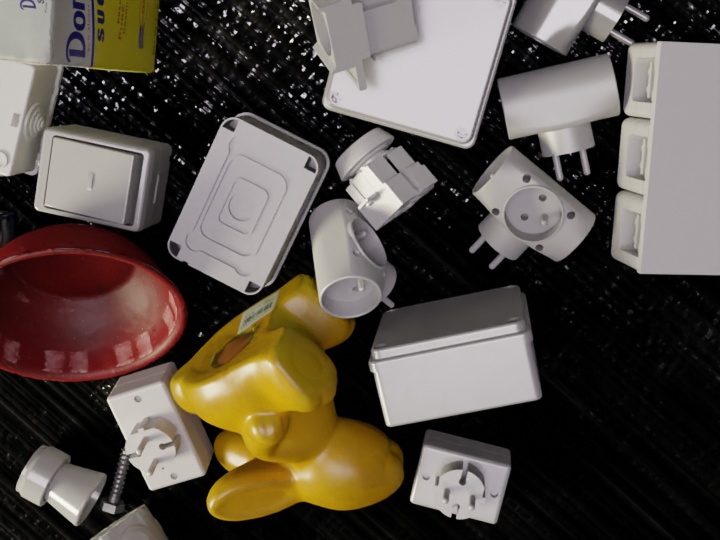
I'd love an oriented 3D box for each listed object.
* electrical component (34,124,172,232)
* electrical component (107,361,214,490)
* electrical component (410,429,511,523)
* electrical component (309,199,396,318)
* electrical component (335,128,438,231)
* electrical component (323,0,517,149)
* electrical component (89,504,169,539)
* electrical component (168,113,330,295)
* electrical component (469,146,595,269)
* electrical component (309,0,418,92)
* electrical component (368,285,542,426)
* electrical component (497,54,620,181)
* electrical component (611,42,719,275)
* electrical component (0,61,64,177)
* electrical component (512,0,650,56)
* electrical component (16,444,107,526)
[{"bbox_3d":[-0.194,-0.069,0.783,0.096,0.061,0.061,12,102,5],"label":"electrical component"},{"bbox_3d":[-0.152,0.125,0.799,0.047,0.075,0.083,-18,108,10],"label":"electrical component"},{"bbox_3d":[0.073,0.156,0.784,0.066,0.076,0.047,14,101,4],"label":"electrical component"},{"bbox_3d":[0.000,0.000,0.770,0.044,0.077,0.079,-31,133,22],"label":"electrical component"},{"bbox_3d":[0.016,-0.067,0.762,0.055,0.066,0.048,50,137,5],"label":"electrical component"},{"bbox_3d":[0.041,-0.151,0.742,0.109,0.056,0.108,16,102,4],"label":"electrical component"},{"bbox_3d":[-0.183,0.222,0.826,0.080,0.080,0.051,-34,90,11],"label":"electrical component"},{"bbox_3d":[-0.079,-0.049,0.775,0.078,0.057,0.113,27,102,1],"label":"electrical component"},{"bbox_3d":[0.111,-0.034,0.761,0.077,0.044,0.079,39,114,-7],"label":"electrical component"},{"bbox_3d":[0.001,-0.161,0.680,0.064,0.042,0.081,-18,130,-8],"label":"electrical component"},{"bbox_3d":[0.068,0.058,0.751,0.109,0.108,0.056,-12,101,9],"label":"electrical component"},{"bbox_3d":[0.141,-0.102,0.746,0.077,0.043,0.079,-12,99,9],"label":"electrical component"},{"bbox_3d":[0.226,-0.075,0.724,0.089,0.061,0.150,1,101,-7],"label":"electrical component"},{"bbox_3d":[-0.277,-0.122,0.790,0.100,0.048,0.099,18,102,3],"label":"electrical component"},{"bbox_3d":[0.157,-0.181,0.729,0.079,0.043,0.077,30,102,0],"label":"electrical component"},{"bbox_3d":[-0.233,0.167,0.839,0.055,0.045,0.045,28,102,2],"label":"electrical component"}]
